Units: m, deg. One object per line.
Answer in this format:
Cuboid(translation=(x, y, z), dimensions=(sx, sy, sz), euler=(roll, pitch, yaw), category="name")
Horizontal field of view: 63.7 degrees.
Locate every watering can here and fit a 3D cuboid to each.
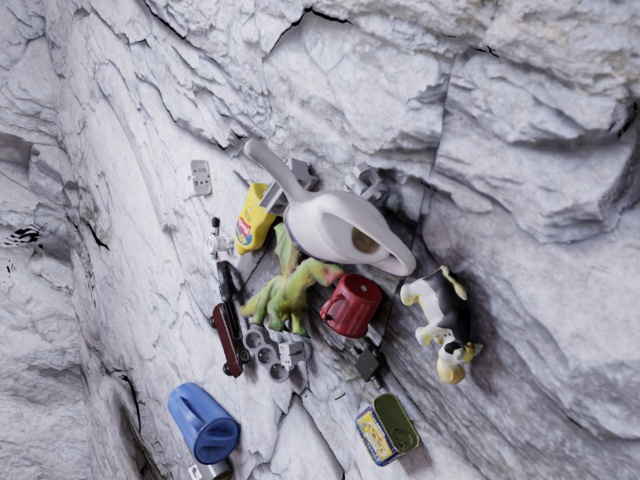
Cuboid(translation=(0.003, -0.042, 0.842), dimensions=(0.345, 0.105, 0.223), euler=(35, -15, -17), category="watering can")

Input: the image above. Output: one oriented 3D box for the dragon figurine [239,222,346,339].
Cuboid(translation=(-0.081, 0.076, 1.110), dimensions=(0.121, 0.244, 0.410), euler=(15, -7, -32), category="dragon figurine")
